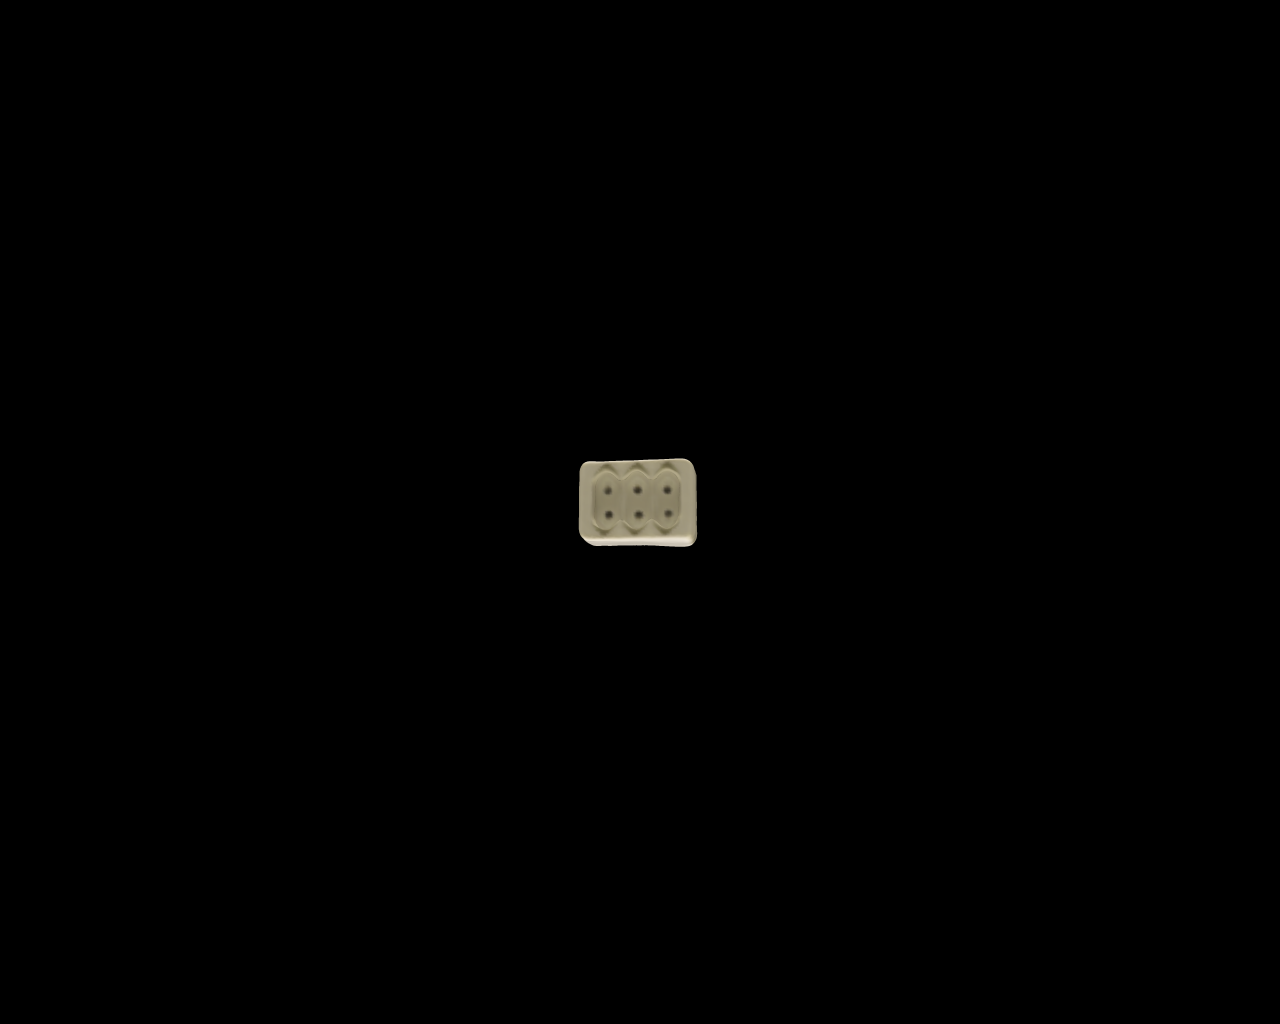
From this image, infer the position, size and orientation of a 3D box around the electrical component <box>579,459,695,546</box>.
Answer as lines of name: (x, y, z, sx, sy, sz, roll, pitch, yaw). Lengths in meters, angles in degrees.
electrical component: (0.001, -0.003, 0.650, 0.066, 0.047, 0.076, -1, -7, 5)
